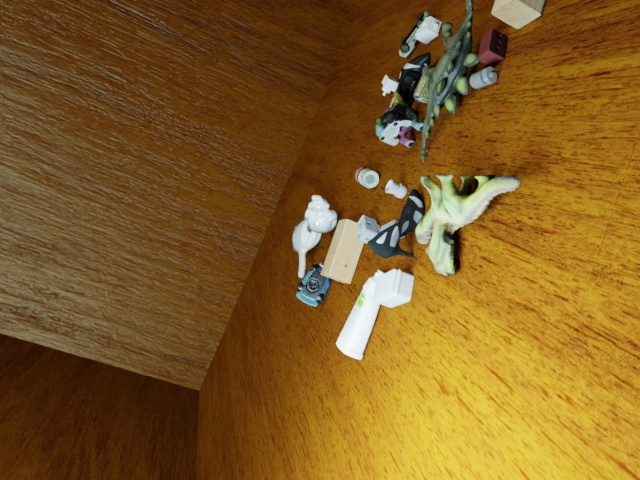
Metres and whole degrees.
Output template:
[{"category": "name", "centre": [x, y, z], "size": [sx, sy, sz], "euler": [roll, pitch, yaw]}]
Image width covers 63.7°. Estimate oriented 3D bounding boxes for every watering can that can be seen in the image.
[{"category": "watering can", "centre": [-0.067, 0.012, 2.324], "size": [0.222, 0.103, 0.352], "euler": [-29, 42, 68]}]

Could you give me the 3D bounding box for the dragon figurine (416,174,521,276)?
[{"category": "dragon figurine", "centre": [0.317, -0.036, 1.190], "size": [0.412, 0.122, 0.242], "euler": [-147, 63, -76]}]

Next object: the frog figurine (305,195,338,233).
[{"category": "frog figurine", "centre": [0.007, -0.108, 2.144], "size": [0.155, 0.137, 0.126], "euler": [95, -172, -51]}]
